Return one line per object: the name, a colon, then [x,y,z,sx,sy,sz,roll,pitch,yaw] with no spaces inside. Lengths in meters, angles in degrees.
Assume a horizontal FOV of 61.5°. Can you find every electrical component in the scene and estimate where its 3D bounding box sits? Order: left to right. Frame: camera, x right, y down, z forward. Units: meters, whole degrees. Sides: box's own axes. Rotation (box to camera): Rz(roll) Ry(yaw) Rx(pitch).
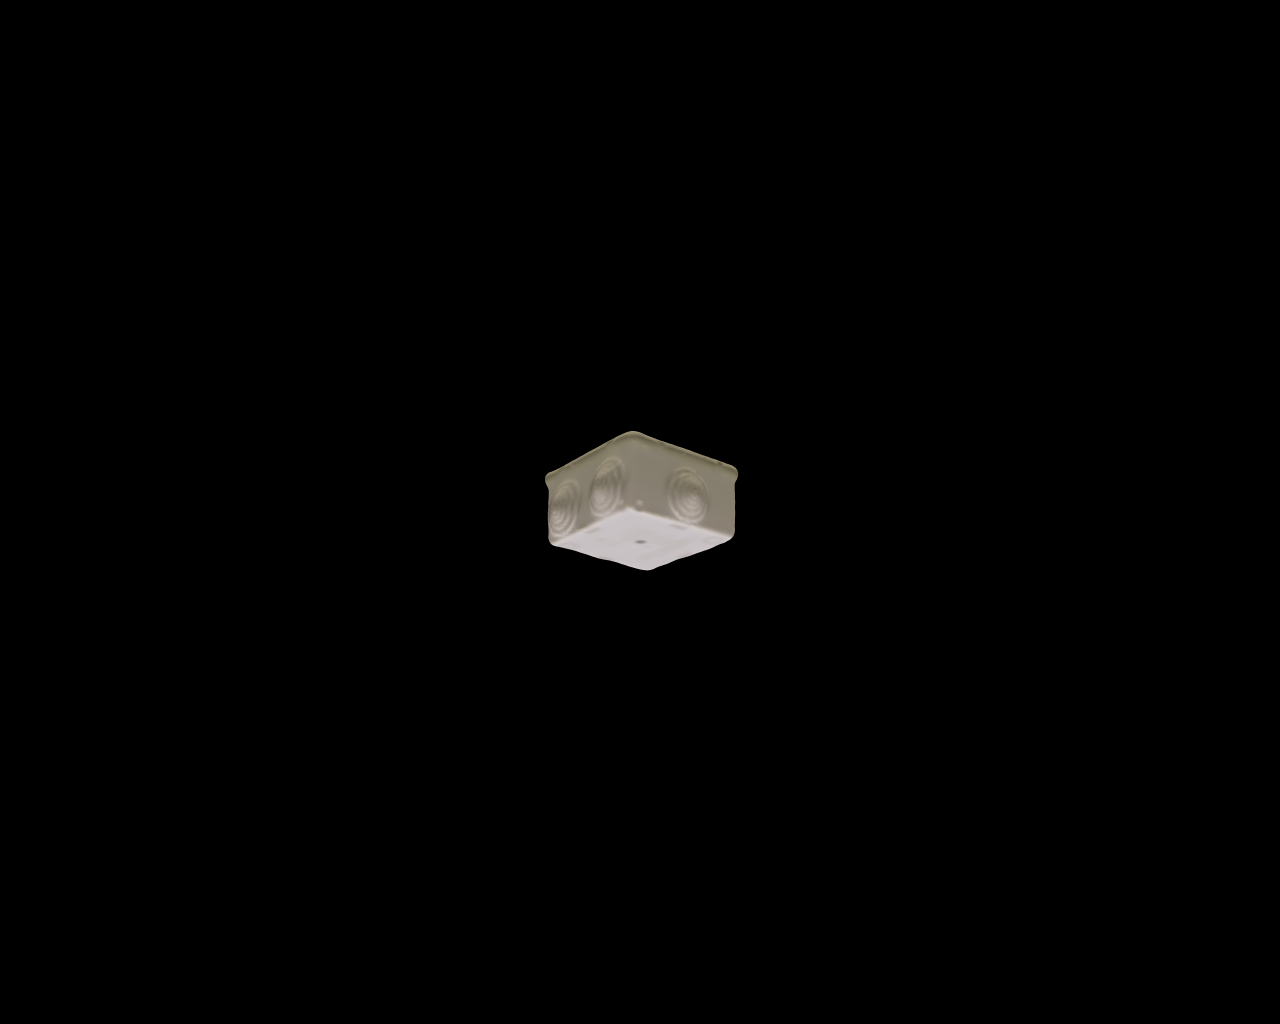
electrical component: [0.001,-0.003,0.650,0.100,0.048,0.099,17,-27,-37]
